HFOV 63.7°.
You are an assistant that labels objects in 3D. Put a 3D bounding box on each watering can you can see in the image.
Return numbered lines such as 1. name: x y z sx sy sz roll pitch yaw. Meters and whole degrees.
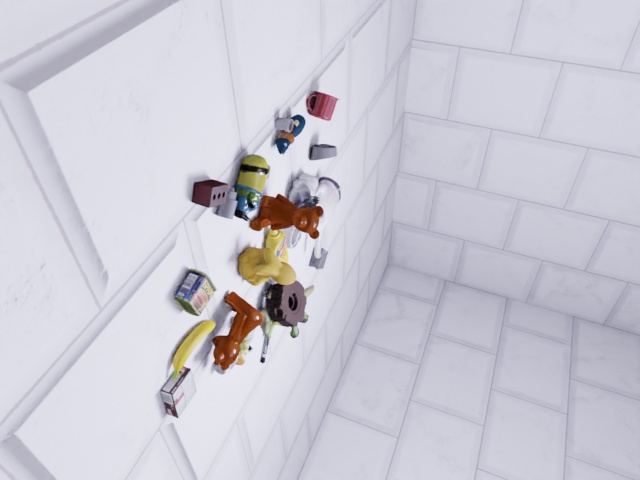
1. watering can: 0.006 -0.103 2.049 0.339 0.104 0.229 85 25 -48

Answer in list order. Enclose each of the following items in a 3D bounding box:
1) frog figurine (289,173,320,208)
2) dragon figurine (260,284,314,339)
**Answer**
1. frog figurine: -0.060 -0.176 1.828 0.135 0.122 0.163 56 14 -58
2. dragon figurine: -0.124 0.220 1.928 0.419 0.122 0.237 -57 148 -49
